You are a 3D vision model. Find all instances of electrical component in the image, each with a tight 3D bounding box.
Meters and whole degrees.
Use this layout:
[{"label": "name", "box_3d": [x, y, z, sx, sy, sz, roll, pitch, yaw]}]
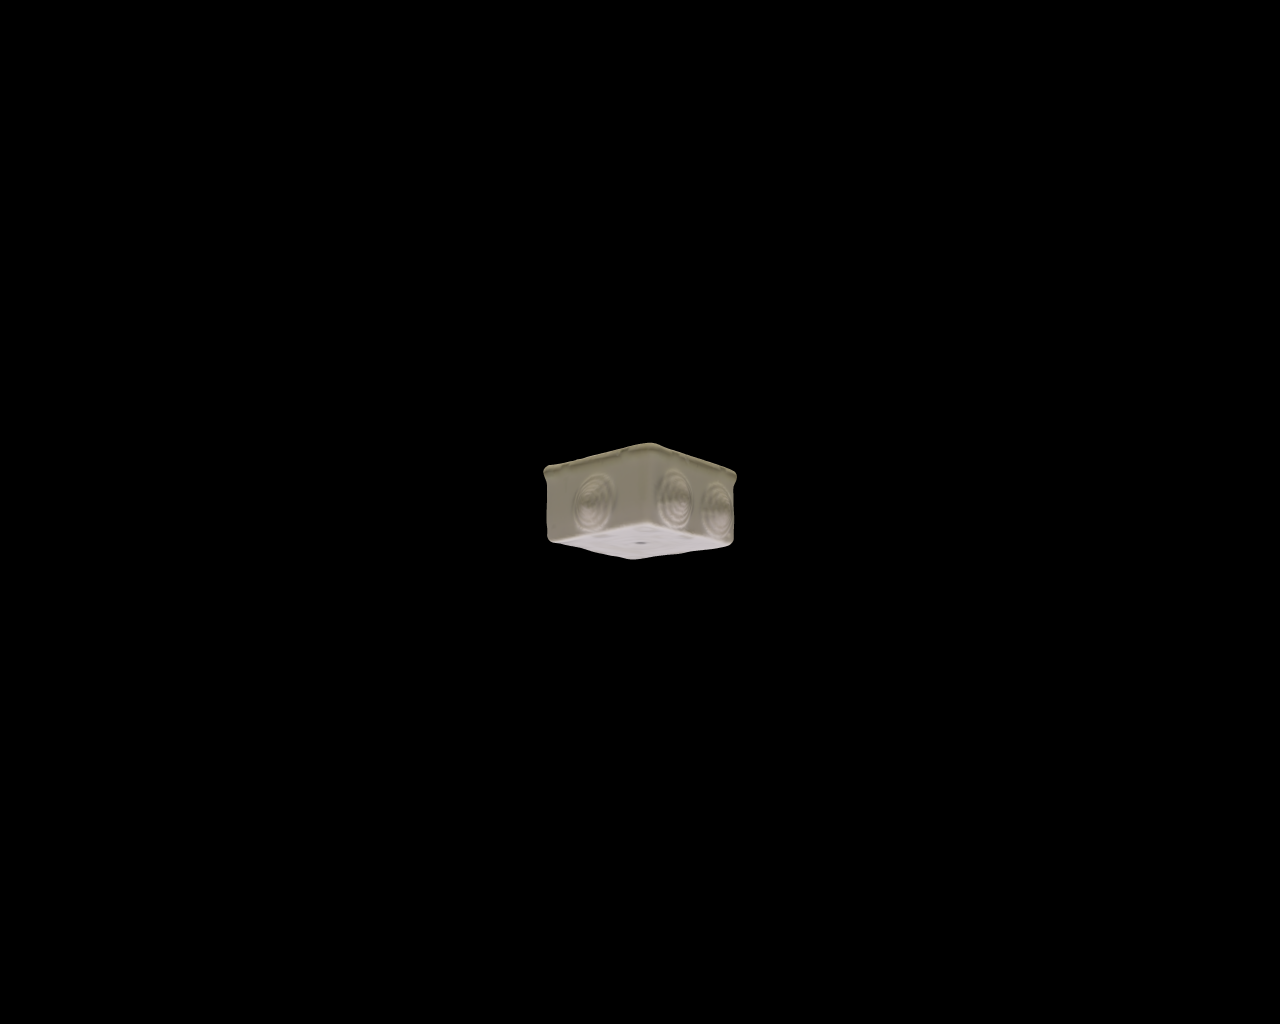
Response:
[{"label": "electrical component", "box_3d": [0.001, -0.003, 0.650, 0.099, 0.048, 0.100, -11, -17, 38]}]
